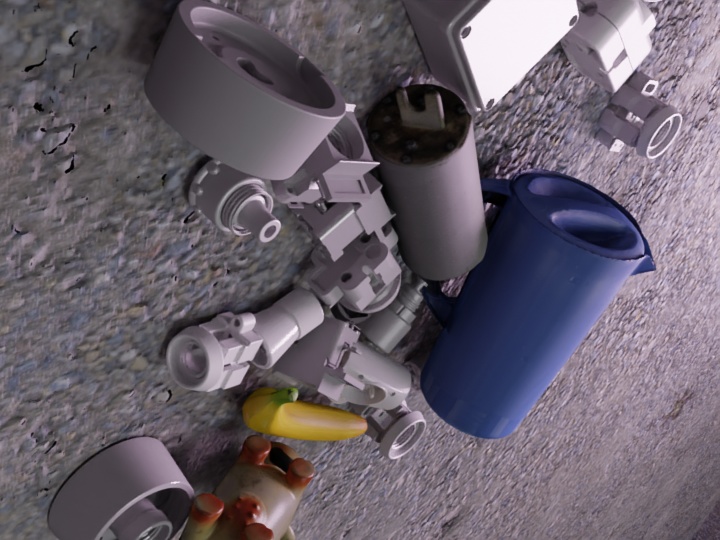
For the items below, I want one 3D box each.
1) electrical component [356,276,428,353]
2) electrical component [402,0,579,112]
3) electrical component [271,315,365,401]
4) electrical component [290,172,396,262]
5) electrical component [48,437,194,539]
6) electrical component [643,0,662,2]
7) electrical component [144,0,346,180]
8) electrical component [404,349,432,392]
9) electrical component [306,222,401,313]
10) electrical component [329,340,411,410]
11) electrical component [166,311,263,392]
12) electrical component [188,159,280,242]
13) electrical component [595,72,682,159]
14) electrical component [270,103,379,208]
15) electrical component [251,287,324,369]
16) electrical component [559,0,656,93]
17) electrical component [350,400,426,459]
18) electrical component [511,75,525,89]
[{"bbox_3d":[0.031,0.039,0.966,0.078,0.040,0.040,-49,151,1],"label":"electrical component"},{"bbox_3d":[0.095,-0.186,0.762,0.108,0.056,0.108,-45,151,-5],"label":"electrical component"},{"bbox_3d":[-0.034,0.068,0.886,0.063,0.081,0.042,-68,154,-11],"label":"electrical component"},{"bbox_3d":[-0.014,-0.044,0.803,0.064,0.042,0.081,-41,150,-6],"label":"electrical component"},{"bbox_3d":[-0.180,0.191,0.843,0.108,0.060,0.108,-34,149,-24],"label":"electrical component"},{"bbox_3d":[0.225,-0.266,0.833,0.099,0.064,0.099,-34,149,-24],"label":"electrical component"},{"bbox_3d":[-0.069,-0.095,0.603,0.108,0.108,0.060,2,131,-54],"label":"electrical component"},{"bbox_3d":[0.077,0.099,1.104,0.065,0.044,0.044,-23,143,-30],"label":"electrical component"},{"bbox_3d":[0.000,0.000,0.860,0.078,0.058,0.057,-44,148,-6],"label":"electrical component"},{"bbox_3d":[-0.008,0.098,0.970,0.079,0.044,0.077,-27,134,37],"label":"electrical component"},{"bbox_3d":[-0.110,0.063,0.799,0.055,0.048,0.066,-13,136,-57],"label":"electrical component"},{"bbox_3d":[-0.077,-0.042,0.697,0.048,0.062,0.048,-34,148,-24],"label":"electrical component"},{"bbox_3d":[0.278,-0.146,1.060,0.058,0.057,0.078,-3,128,-52],"label":"electrical component"},{"bbox_3d":[-0.030,-0.076,0.711,0.064,0.081,0.042,-32,163,36],"label":"electrical component"},{"bbox_3d":[-0.061,0.043,0.846,0.065,0.044,0.044,-35,149,-32],"label":"electrical component"},{"bbox_3d":[0.206,-0.200,0.899,0.059,0.054,0.095,-49,151,2],"label":"electrical component"},{"bbox_3d":[0.029,0.153,1.086,0.058,0.057,0.078,-48,151,0],"label":"electrical component"},{"bbox_3d":[0.119,-0.170,0.833,0.046,0.040,0.040,-52,152,-4],"label":"electrical component"}]
